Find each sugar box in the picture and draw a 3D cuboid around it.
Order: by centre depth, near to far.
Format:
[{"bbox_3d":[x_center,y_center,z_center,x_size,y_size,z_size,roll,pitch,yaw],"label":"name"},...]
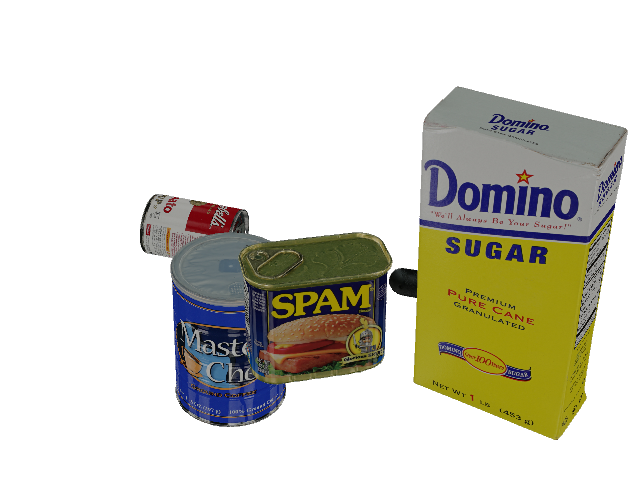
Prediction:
[{"bbox_3d":[0.098,0.015,0.558,0.093,0.176,0.048,18,42,27],"label":"sugar box"}]

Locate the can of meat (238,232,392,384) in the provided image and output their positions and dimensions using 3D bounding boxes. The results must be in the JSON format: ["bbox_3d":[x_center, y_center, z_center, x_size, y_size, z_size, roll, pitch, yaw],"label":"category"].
[{"bbox_3d":[-0.004,0.048,0.740,0.102,0.084,0.057,-6,30,-11],"label":"can of meat"}]

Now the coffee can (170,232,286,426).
[{"bbox_3d":[-0.079,0.078,0.945,0.103,0.140,0.103,2,33,-2],"label":"coffee can"}]

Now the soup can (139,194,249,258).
[{"bbox_3d":[-0.135,-0.009,1.153,0.102,0.068,0.068,11,2,11],"label":"soup can"}]

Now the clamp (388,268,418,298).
[{"bbox_3d":[0.162,0.044,0.999,0.172,0.039,0.120,20,32,20],"label":"clamp"}]
